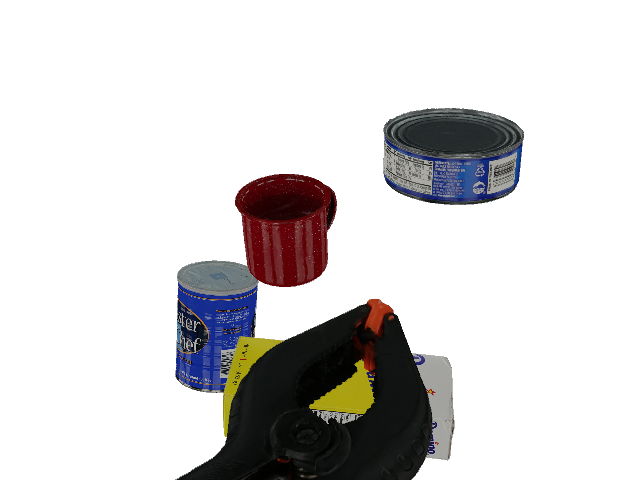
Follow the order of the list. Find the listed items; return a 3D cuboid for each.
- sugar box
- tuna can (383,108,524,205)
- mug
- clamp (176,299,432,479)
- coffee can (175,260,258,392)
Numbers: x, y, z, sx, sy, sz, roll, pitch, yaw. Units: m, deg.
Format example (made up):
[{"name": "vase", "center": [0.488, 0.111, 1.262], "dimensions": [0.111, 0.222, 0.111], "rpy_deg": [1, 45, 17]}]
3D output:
[{"name": "sugar box", "center": [0.016, 0.122, 0.844], "dimensions": [0.176, 0.048, 0.093], "rpy_deg": [3, 26, 3]}, {"name": "tuna can", "center": [0.081, -0.053, 0.661], "dimensions": [0.086, 0.034, 0.086], "rpy_deg": [0, 25, 0]}, {"name": "mug", "center": [-0.027, -0.013, 1.058], "dimensions": [0.093, 0.081, 0.117], "rpy_deg": [23, 41, 34]}, {"name": "clamp", "center": [0.001, 0.091, 0.394], "dimensions": [0.120, 0.039, 0.171], "rpy_deg": [27, 50, 19]}, {"name": "coffee can", "center": [-0.133, 0.109, 1.363], "dimensions": [0.103, 0.140, 0.103], "rpy_deg": [3, 19, -1]}]
